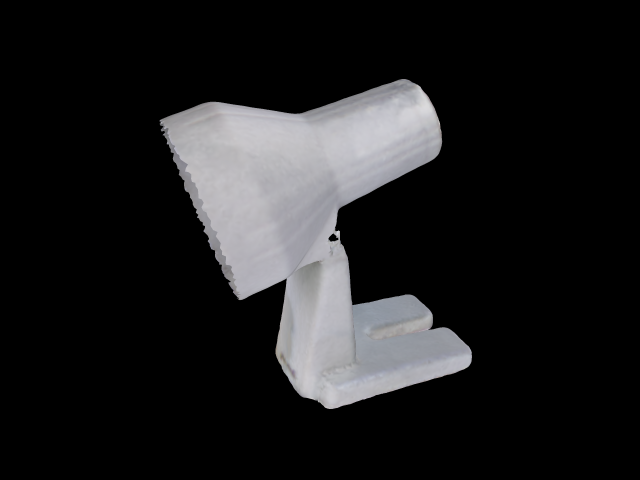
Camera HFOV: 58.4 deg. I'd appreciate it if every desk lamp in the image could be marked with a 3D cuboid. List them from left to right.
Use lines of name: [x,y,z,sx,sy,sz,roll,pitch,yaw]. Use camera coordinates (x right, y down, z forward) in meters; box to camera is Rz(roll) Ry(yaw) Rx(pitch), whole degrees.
desk lamp: [0.004,0.001,0.400,0.204,0.214,0.117,-10,28,-20]
